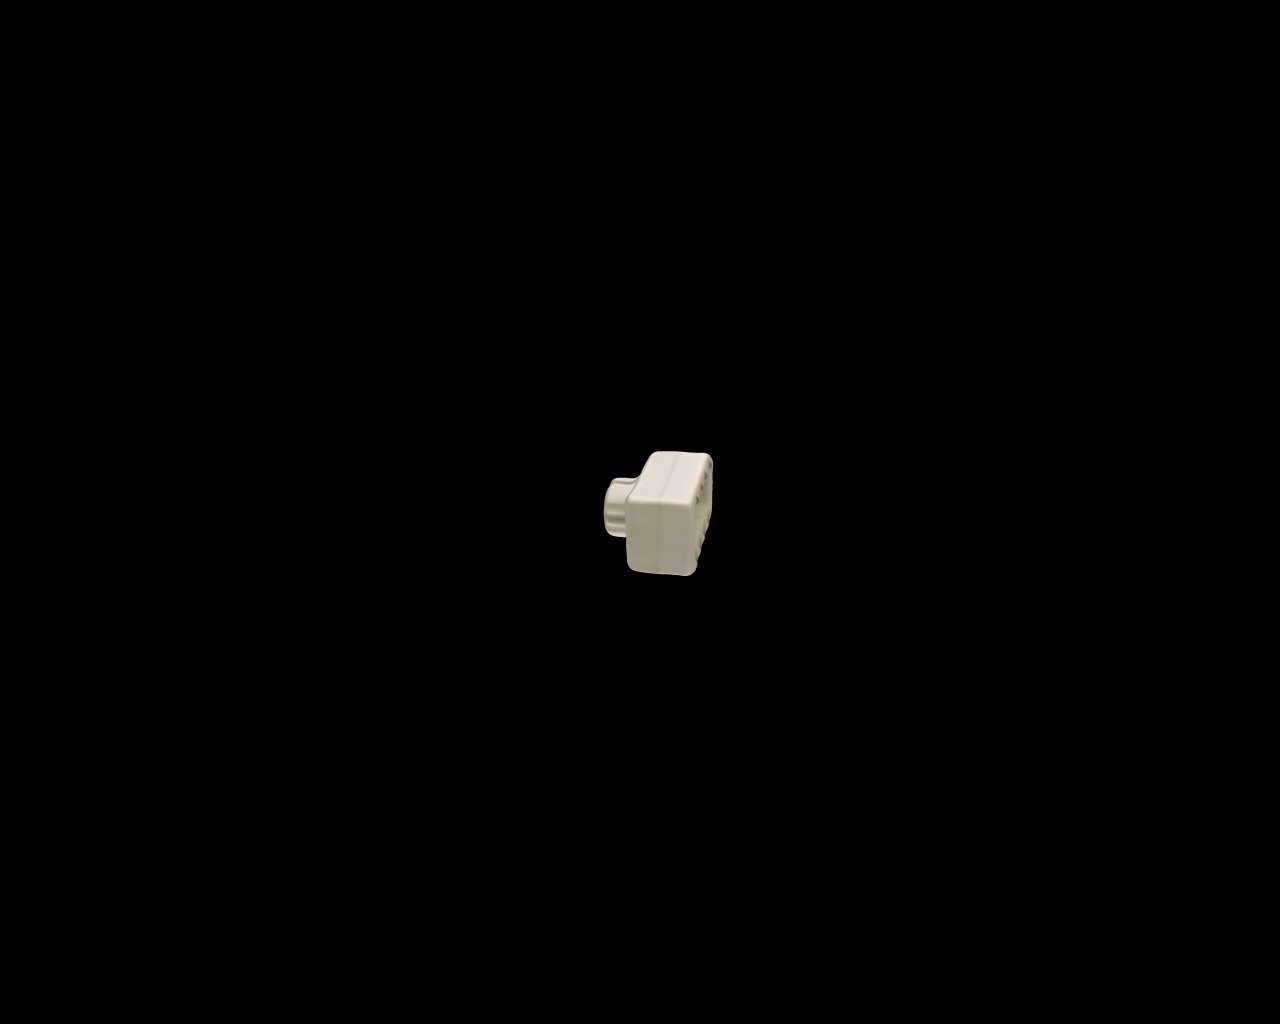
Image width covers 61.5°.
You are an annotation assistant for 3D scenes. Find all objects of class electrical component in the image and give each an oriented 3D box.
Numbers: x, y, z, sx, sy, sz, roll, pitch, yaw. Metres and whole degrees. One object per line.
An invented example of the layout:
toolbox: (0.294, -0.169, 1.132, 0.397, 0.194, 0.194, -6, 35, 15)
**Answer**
electrical component: (0.001, -0.003, 0.650, 0.076, 0.047, 0.083, 5, 25, 10)
